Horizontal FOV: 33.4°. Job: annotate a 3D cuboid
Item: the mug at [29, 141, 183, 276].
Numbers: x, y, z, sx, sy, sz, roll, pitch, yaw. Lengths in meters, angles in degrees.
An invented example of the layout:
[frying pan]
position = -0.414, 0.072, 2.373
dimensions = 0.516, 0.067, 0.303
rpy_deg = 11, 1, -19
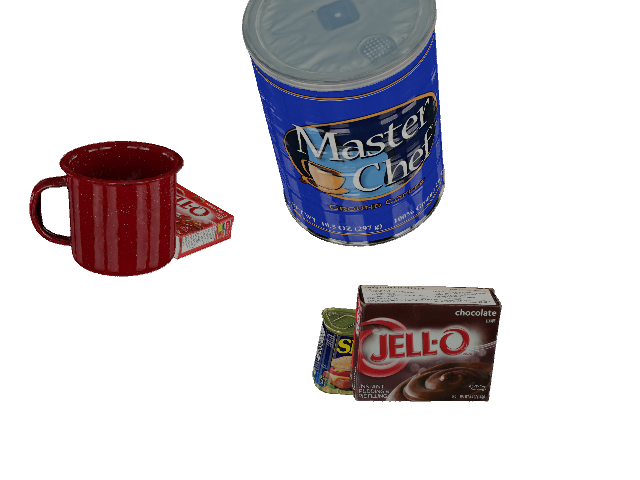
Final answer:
[mug]
position = -0.165, -0.023, 0.825
dimensions = 0.117, 0.081, 0.093
rpy_deg = -4, 25, -15

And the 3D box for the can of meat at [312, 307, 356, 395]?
[can of meat]
position = 0.045, 0.130, 1.224
dimensions = 0.102, 0.084, 0.057
rpy_deg = 6, 24, -12

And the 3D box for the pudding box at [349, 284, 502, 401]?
[pudding box]
position = 0.083, 0.082, 0.856
dimensions = 0.113, 0.090, 0.039
rpy_deg = 0, 27, -6

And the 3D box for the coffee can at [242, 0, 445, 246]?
[coffee can]
position = 0.018, -0.078, 0.613
dimensions = 0.103, 0.102, 0.140
rpy_deg = 0, -36, 9

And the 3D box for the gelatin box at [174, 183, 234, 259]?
[gelatin box]
position = -0.143, -0.022, 1.060
dimensions = 0.089, 0.030, 0.073
rpy_deg = 30, 35, 32
